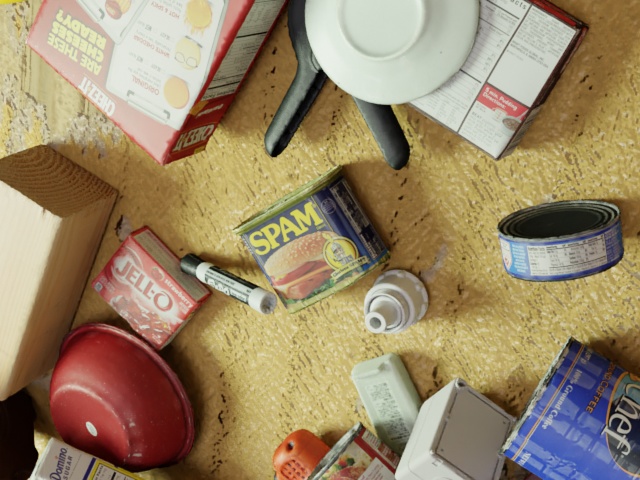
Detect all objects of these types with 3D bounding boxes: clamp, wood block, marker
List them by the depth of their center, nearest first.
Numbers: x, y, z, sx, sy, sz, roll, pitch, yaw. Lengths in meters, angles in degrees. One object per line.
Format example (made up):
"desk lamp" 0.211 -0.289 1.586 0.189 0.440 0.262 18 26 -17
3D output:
"clamp" 0.004 -0.135 0.811 0.120 0.039 0.171 -3 100 21
"marker" -0.080 0.035 0.894 0.121 0.020 0.020 22 119 46
"wood block" -0.271 0.029 0.970 0.091 0.090 0.206 32 118 11

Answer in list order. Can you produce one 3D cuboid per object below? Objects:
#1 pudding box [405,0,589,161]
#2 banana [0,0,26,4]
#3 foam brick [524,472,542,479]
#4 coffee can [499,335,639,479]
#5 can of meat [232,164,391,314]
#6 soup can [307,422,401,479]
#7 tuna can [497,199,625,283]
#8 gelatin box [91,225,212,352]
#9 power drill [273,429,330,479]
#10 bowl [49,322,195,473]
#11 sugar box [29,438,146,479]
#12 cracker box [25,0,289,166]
"pudding box" 0.122 -0.126 0.758 0.090 0.039 0.114 35 116 13
"banana" -0.222 -0.247 0.881 0.198 0.037 0.070 -38 74 30
"foam brick" 0.163 0.220 0.833 0.078 0.051 0.053 -42 66 13
"coffee can" 0.216 0.149 0.772 0.140 0.102 0.103 32 118 12
"can of meat" -0.006 0.001 0.853 0.102 0.057 0.084 -28 97 31
"soup can" 0.048 0.206 0.860 0.102 0.068 0.069 42 120 3
"tuna can" 0.170 0.000 0.752 0.086 0.086 0.034 -4 108 26
"gelatin box" -0.152 0.044 0.952 0.089 0.030 0.073 45 121 4
"power drill" -0.001 0.280 0.951 0.184 0.057 0.188 43 119 5
"bowl" -0.195 0.159 0.983 0.162 0.055 0.162 16 124 25
"sugar box" -0.181 0.246 0.978 0.176 0.048 0.093 24 146 -10
"cracker box" -0.116 -0.193 0.823 0.164 0.072 0.214 42 121 14
